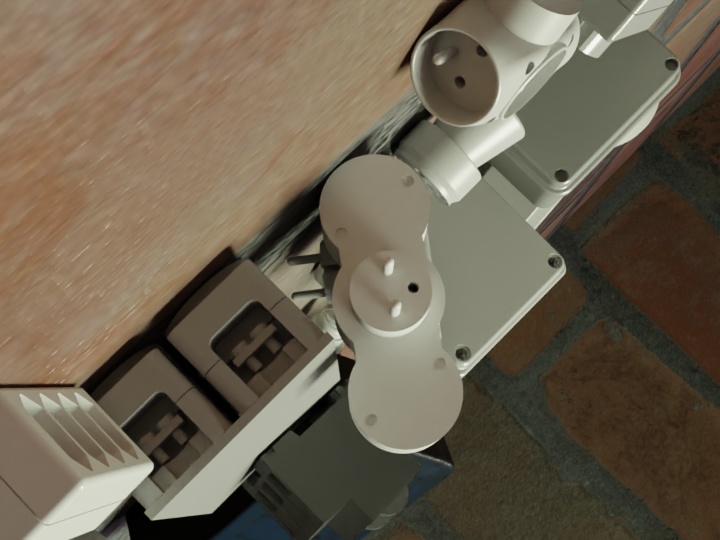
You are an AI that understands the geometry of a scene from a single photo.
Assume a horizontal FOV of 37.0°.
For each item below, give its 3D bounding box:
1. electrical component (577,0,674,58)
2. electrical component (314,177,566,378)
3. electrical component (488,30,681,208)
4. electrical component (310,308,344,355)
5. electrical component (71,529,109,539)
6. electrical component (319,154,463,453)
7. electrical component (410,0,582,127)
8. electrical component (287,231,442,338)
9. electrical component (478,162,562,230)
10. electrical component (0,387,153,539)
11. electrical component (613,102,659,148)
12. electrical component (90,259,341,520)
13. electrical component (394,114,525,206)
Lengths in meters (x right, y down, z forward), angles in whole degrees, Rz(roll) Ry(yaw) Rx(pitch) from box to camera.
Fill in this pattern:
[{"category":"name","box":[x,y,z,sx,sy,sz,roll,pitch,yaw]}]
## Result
[{"category":"electrical component","box":[0.126,-0.140,0.574,0.075,0.047,0.083,-50,170,30]},{"category":"electrical component","box":[0.048,0.000,0.649,0.109,0.108,0.056,-41,173,-28]},{"category":"electrical component","box":[0.126,-0.102,0.647,0.113,0.078,0.057,-45,174,-7]},{"category":"electrical component","box":[-0.031,0.051,0.740,0.078,0.040,0.040,-52,170,36]},{"category":"electrical component","box":[-0.152,0.175,0.549,0.064,0.099,0.099,-47,175,-43]},{"category":"electrical component","box":[0.013,0.013,0.492,0.052,0.138,0.073,-9,168,-2]},{"category":"electrical component","box":[0.068,-0.106,0.458,0.077,0.044,0.079,-37,168,-45]},{"category":"electrical component","box":[0.000,0.000,0.565,0.076,0.083,0.047,-8,172,4]},{"category":"electrical component","box":[0.121,-0.063,0.856,0.108,0.060,0.108,-46,169,-11]},{"category":"electrical component","box":[-0.129,0.086,0.400,0.075,0.047,0.083,-46,172,0]},{"category":"electrical component","box":[0.152,-0.115,0.707,0.080,0.080,0.051,-45,176,-7]},{"category":"electrical component","box":[-0.069,0.064,0.540,0.105,0.060,0.186,-45,172,-9]},{"category":"electrical component","box":[0.052,-0.067,0.563,0.055,0.045,0.045,-45,172,-2]}]
